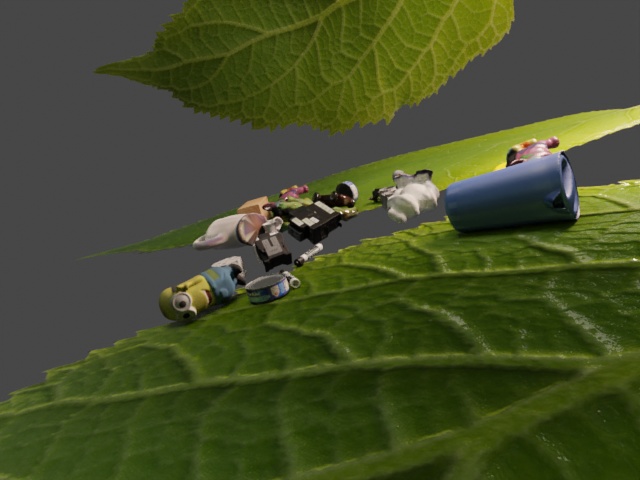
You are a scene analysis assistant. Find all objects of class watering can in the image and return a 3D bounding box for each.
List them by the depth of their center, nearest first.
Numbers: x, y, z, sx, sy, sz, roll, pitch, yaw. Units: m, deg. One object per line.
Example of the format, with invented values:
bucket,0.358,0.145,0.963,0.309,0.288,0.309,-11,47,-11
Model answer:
watering can,-0.268,-0.039,1.713,0.223,0.103,0.352,-9,15,29

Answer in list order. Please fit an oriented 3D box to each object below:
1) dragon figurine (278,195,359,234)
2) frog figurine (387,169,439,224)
dragon figurine,0.005,-0.083,1.658,0.243,0.120,0.416,5,19,15
frog figurine,0.248,-0.099,1.391,0.137,0.120,0.163,5,57,20
